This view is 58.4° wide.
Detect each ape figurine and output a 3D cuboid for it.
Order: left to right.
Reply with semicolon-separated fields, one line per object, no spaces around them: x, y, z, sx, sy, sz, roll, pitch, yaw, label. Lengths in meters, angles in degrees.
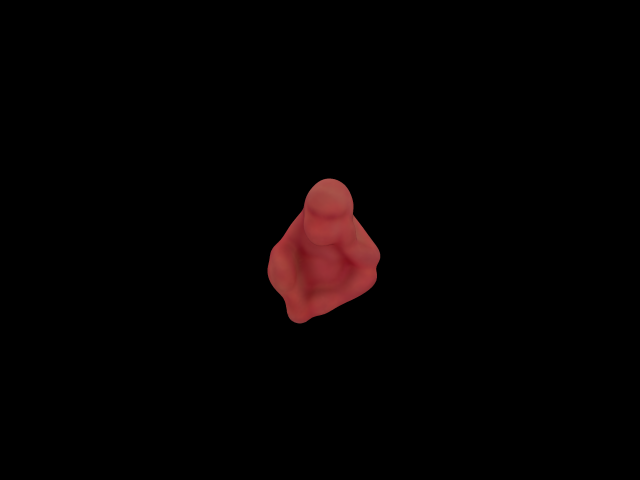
0.004;0.001;0.400;0.077;0.092;0.076;6;32;9;ape figurine
